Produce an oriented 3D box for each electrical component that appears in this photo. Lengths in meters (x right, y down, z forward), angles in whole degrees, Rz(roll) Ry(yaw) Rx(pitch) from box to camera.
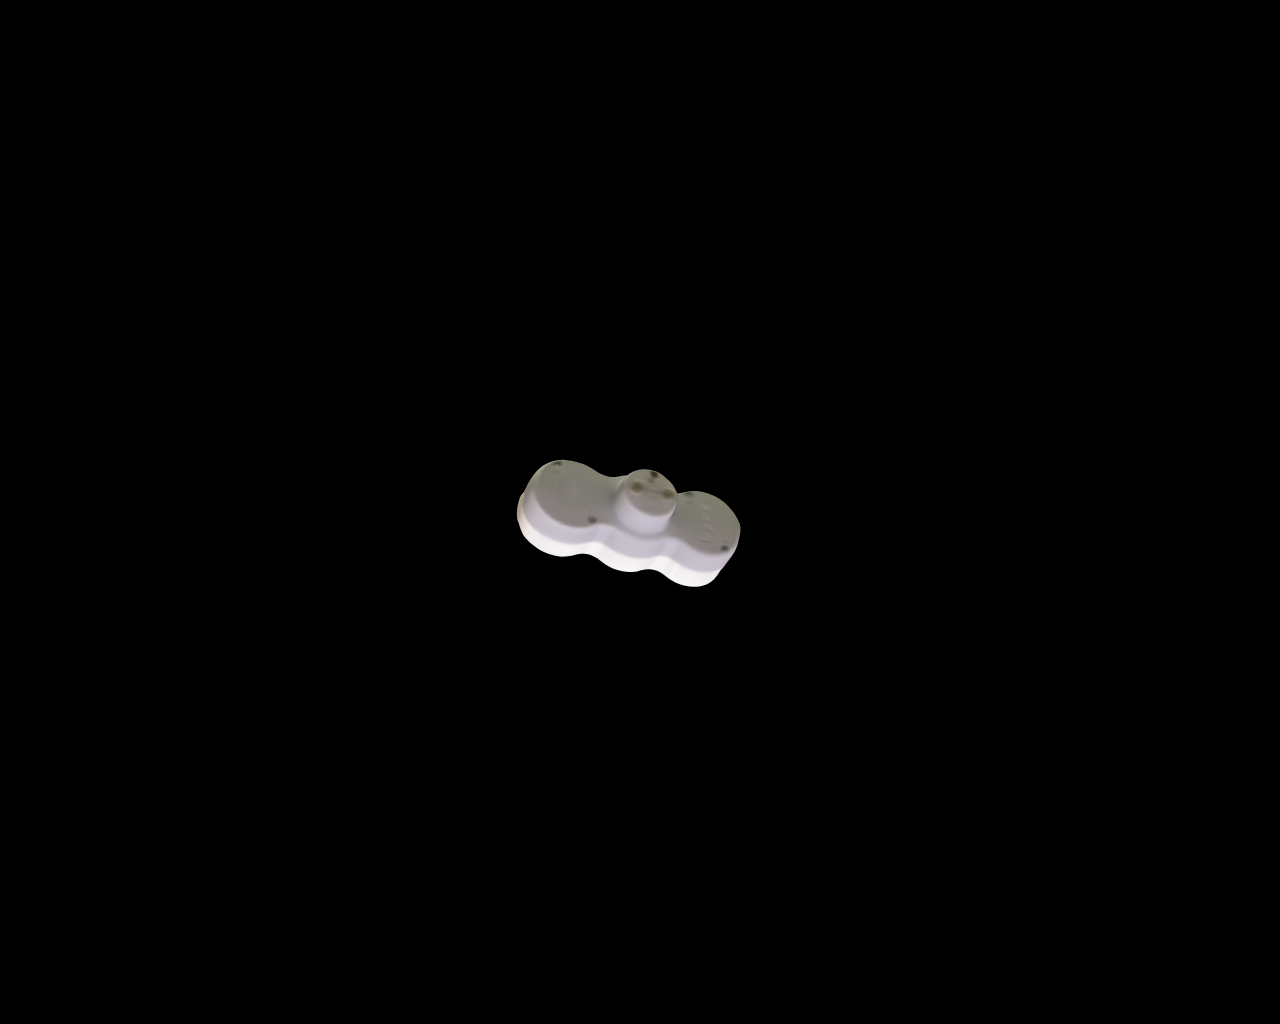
[{"bbox_3d":[0.001,-0.003,0.650,0.138,0.052,0.073,14,-40,-17],"label":"electrical component"}]
